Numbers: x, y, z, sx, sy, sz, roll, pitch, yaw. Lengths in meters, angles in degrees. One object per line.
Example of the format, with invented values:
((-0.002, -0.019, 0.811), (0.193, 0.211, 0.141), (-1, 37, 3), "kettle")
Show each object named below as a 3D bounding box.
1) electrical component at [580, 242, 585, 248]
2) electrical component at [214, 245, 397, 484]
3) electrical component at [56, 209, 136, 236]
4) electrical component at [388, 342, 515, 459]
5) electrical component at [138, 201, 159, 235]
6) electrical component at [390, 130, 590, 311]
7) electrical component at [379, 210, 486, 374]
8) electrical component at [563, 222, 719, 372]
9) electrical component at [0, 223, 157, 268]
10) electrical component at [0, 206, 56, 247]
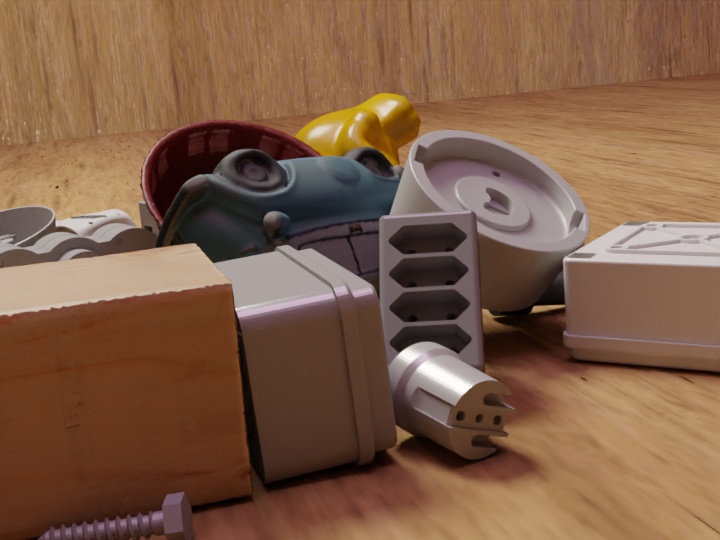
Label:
((0.122, -0.021, 0.773), (0.064, 0.042, 0.081), (-8, 13, -32), "electrical component")
((-0.031, 0.037, 0.474), (0.057, 0.078, 0.113), (-11, 13, -16), "electrical component")
((-0.246, -0.024, 0.925), (0.079, 0.043, 0.077), (0, 13, 22), "electrical component")
((0.037, 0.055, 0.453), (0.040, 0.040, 0.046), (-12, 19, -30), "electrical component")
((-0.136, -0.028, 0.868), (0.050, 0.055, 0.089), (-13, 15, -35), "electrical component")
((0.067, -0.023, 0.607), (0.108, 0.060, 0.108), (16, 36, -12), "electrical component")
((0.037, 0.025, 0.534), (0.047, 0.083, 0.075), (-3, -26, 7), "electrical component")
((0.176, 0.010, 0.567), (0.109, 0.056, 0.109), (3, 14, 32), "electrical component")
((-0.200, 0.003, 0.760), (0.138, 0.052, 0.074), (-13, 15, -33), "electrical component")
((-0.278, -0.009, 0.816), (0.099, 0.064, 0.099), (-5, 12, 1), "electrical component")
